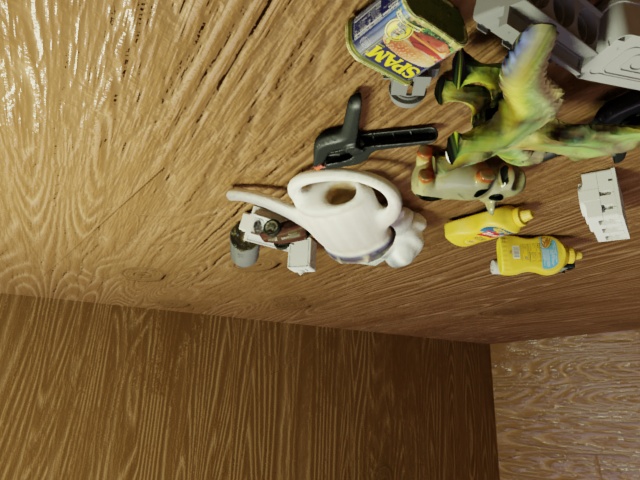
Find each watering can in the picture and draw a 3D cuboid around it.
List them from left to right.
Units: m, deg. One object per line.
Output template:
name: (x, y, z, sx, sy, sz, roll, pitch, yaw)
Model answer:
watering can: (0.003, -0.050, 0.991, 0.347, 0.106, 0.220, -3, 139, 31)

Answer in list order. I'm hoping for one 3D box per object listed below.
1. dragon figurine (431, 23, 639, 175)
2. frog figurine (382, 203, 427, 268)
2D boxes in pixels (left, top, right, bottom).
dragon figurine: (0.268, -0.144, 0.603, 0.243, 0.122, 0.410, 3, 179, -3)
frog figurine: (0.170, -0.018, 1.096, 0.138, 0.124, 0.156, -27, 160, -20)
